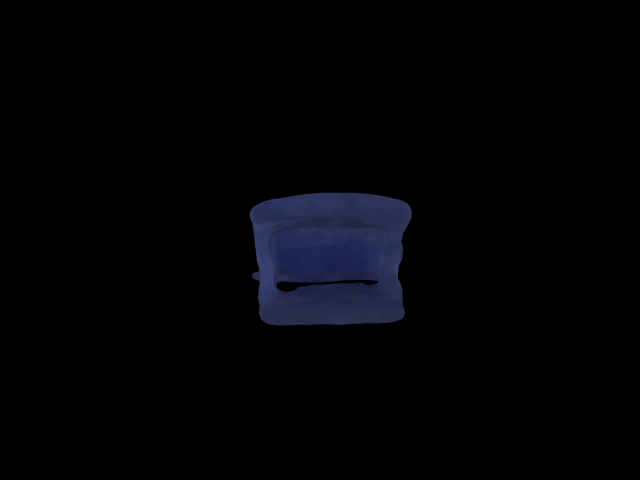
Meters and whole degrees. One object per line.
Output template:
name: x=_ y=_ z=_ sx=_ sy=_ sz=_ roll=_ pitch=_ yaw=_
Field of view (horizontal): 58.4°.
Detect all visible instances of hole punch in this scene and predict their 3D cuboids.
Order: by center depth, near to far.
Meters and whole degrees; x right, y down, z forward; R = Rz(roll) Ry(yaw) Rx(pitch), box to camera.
hole punch: x=0.004 y=0.001 z=0.400 sx=0.108 sy=0.091 sz=0.101 roll=-1 pitch=19 yaw=-3
